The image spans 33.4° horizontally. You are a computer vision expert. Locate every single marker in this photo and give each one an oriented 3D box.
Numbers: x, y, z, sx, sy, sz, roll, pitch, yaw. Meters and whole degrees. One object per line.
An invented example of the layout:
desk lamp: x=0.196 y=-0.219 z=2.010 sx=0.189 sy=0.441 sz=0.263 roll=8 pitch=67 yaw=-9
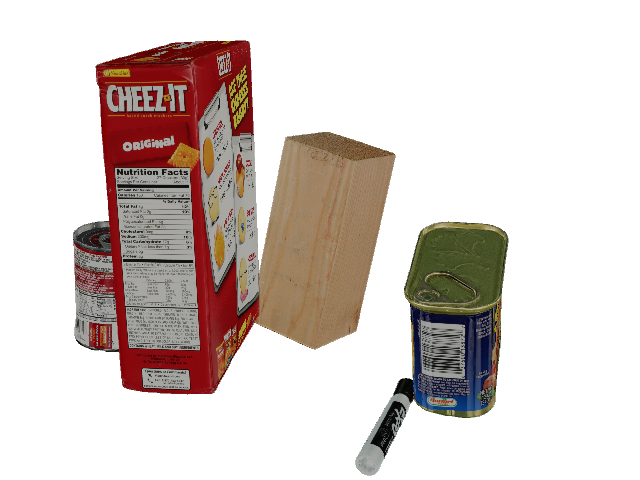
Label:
marker: x=0.055 y=0.145 z=0.854 sx=0.020 sy=0.020 sz=0.121 roll=0 pitch=24 yaw=22

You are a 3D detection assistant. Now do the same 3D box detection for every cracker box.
cracker box: x=-0.092 y=-0.023 z=0.733 sx=0.072 sy=0.214 sz=0.164 roll=0 pitch=15 yaw=8

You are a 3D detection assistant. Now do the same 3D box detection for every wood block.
wood block: x=0.001 y=-0.003 z=1.138 sx=0.090 sy=0.206 sz=0.090 roll=21 pitch=20 yaw=27

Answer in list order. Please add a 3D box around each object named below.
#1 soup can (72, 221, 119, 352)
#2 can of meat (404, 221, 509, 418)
soup can: x=-0.190 y=0.042 z=0.966 sx=0.068 sy=0.102 sz=0.068 roll=4 pitch=21 yaw=-2
can of meat: x=0.087 y=0.049 z=0.673 sx=0.057 sy=0.084 sz=0.102 roll=3 pitch=30 yaw=12
